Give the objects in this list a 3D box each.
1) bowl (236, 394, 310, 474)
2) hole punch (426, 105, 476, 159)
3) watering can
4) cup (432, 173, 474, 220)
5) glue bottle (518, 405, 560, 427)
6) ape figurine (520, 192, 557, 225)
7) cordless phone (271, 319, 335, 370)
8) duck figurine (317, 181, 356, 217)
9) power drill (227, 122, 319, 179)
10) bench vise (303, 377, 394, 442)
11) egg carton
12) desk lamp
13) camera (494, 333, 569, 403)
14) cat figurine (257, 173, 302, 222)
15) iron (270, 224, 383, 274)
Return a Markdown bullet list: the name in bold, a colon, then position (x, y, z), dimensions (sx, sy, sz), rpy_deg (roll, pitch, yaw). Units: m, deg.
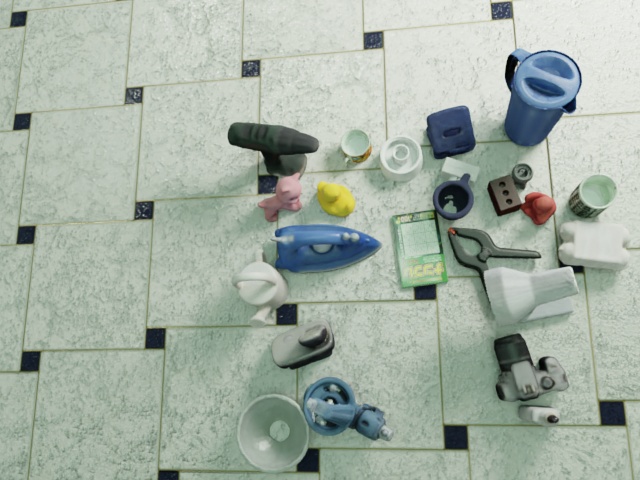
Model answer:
- **bowl**: position (-0.099, 0.429, 1.279), dimensions (0.167, 0.075, 0.167), rpy_deg (-2, 77, 8)
- **hole punch**: position (0.313, -0.256, 1.364), dimensions (0.108, 0.091, 0.101), rpy_deg (-15, 75, 5)
- **watering can**: position (-0.136, 0.108, 1.296), dimensions (0.101, 0.194, 0.173), rpy_deg (-25, 75, 3)
- **cup**: position (0.311, -0.094, 1.325), dimensions (0.091, 0.095, 0.118), rpy_deg (28, 83, 14)
- **glue bottle**: position (0.454, 0.358, 1.159), dimensions (0.078, 0.173, 0.037), rpy_deg (2, 77, 10)
- **ape figurine**: position (0.499, -0.076, 1.294), dimensions (0.076, 0.092, 0.078), rpy_deg (-2, 77, 9)
- **cordless phone**: position (-0.046, 0.227, 1.260), dimensions (0.147, 0.185, 0.094), rpy_deg (-25, 74, 3)
- **duck figurine**: position (0.035, -0.105, 1.375), dimensions (0.104, 0.086, 0.077), rpy_deg (36, 85, 15)
- **power drill**: position (-0.095, -0.215, 1.356), dimensions (0.229, 0.208, 0.076), rpy_deg (14, 80, 12)
- **bench vise**: position (0.053, 0.353, 1.198), dimensions (0.207, 0.220, 0.121), rpy_deg (5, 78, 10)
- **egg carton**: position (0.606, 0.011, 1.269), dimensions (0.150, 0.069, 0.107), rpy_deg (6, 78, 10)
- **desk lamp**: position (0.440, 0.110, 1.197), dimensions (0.203, 0.214, 0.118), rpy_deg (-13, 75, 6)
- **camera**: position (0.438, 0.267, 1.220), dimensions (0.143, 0.101, 0.137), rpy_deg (-16, 75, 5)
- **cat figurine**: position (-0.092, -0.106, 1.378), dimensions (0.128, 0.118, 0.067), rpy_deg (-26, 74, 2)
- **iron**: position (0.012, 0.005, 1.324), dimensions (0.258, 0.141, 0.118), rpy_deg (-5, 76, 8)
